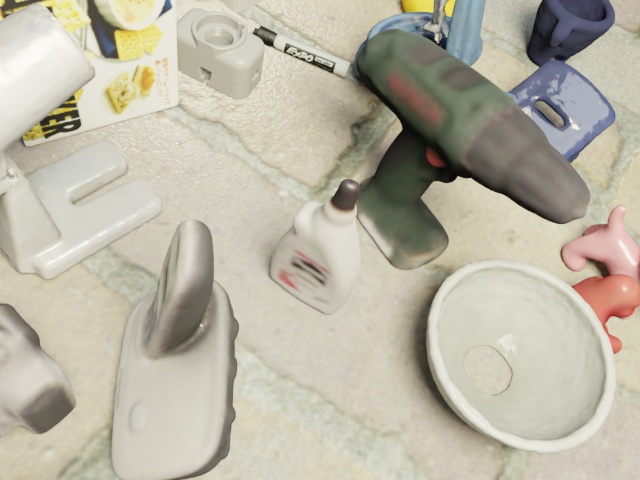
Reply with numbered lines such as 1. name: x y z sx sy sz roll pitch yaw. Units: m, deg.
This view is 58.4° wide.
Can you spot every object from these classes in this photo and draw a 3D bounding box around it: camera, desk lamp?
1. camera: -0.268 0.098 0.392 0.143 0.101 0.137 41 60 11
2. desk lamp: -0.235 -0.061 0.424 0.204 0.213 0.118 -37 74 -27

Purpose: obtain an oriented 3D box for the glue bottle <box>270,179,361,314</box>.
1. glue bottle: 0.004 0.002 0.466 0.078 0.173 0.037 29 59 5

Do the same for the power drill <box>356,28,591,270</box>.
1. power drill: 0.104 -0.063 0.505 0.076 0.208 0.229 -27 70 -24

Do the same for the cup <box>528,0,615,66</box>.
1. cup: 0.304 -0.259 0.729 0.091 0.095 0.118 34 59 8

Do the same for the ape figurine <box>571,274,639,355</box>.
1. ape figurine: 0.264 0.063 0.538 0.076 0.092 0.078 25 59 2

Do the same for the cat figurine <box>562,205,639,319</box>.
1. cat figurine: 0.325 0.019 0.562 0.067 0.117 0.127 -34 73 -27

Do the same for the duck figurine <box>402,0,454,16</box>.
1. duck figurine: 0.163 -0.328 0.741 0.105 0.086 0.077 -1 61 -13

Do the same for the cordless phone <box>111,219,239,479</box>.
1. cordless phone: -0.099 0.080 0.391 0.094 0.185 0.147 0 61 -12

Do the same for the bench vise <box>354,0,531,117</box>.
1. bench vise: 0.145 -0.198 0.585 0.207 0.219 0.122 28 59 4

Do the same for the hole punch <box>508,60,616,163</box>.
1. hole punch: 0.257 -0.132 0.648 0.101 0.091 0.108 -32 72 -26

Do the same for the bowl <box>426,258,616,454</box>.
1. bowl: 0.163 0.105 0.502 0.167 0.074 0.167 6 60 -10
